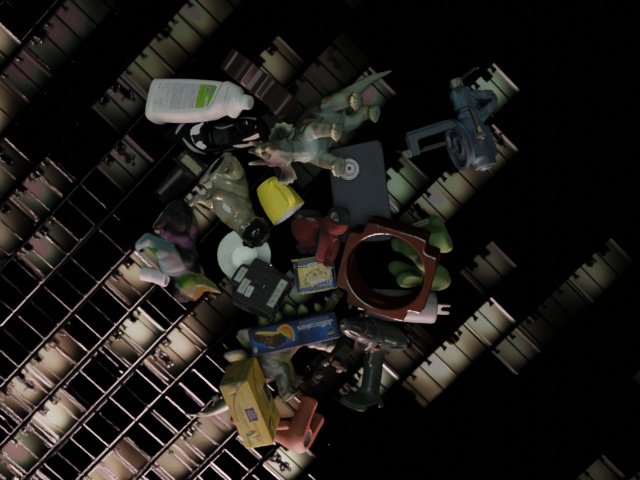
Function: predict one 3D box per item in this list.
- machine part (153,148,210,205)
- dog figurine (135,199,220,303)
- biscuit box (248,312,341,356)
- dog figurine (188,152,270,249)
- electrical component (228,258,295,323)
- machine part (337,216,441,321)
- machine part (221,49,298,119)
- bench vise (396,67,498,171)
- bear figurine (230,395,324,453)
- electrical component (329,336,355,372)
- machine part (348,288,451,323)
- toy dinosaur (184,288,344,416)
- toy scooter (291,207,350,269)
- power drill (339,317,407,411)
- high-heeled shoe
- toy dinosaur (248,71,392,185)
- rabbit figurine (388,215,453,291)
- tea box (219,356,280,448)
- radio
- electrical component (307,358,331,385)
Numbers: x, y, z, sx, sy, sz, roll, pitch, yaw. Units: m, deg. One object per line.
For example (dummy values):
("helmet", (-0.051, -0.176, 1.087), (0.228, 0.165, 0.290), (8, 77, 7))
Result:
("machine part", (-0.330, -0.145, 1.253), (0.084, 0.039, 0.139), (39, 97, -29))
("dog figurine", (-0.308, 0.035, 1.249), (0.219, 0.108, 0.191), (41, 75, -17))
("biscuit box", (-0.058, 0.209, 1.210), (0.203, 0.059, 0.062), (-12, 84, -2))
("dog figurine", (-0.182, -0.092, 1.250), (0.190, 0.121, 0.172), (37, 70, -29))
("electrical component", (-0.140, 0.110, 1.236), (0.134, 0.058, 0.115), (27, 64, 11))
("machine part", (0.150, 0.059, 1.176), (0.201, 0.087, 0.201), (17, 111, 14))
("machine part", (-0.133, -0.337, 1.169), (0.179, 0.179, 0.056), (39, 98, -5))
("bench vise", (0.290, -0.247, 1.208), (0.241, 0.129, 0.223), (-18, 99, -5))
("bear figurine", (-0.107, 0.442, 1.310), (0.196, 0.132, 0.120), (7, 136, 28))
("electrical component", (0.056, 0.269, 1.285), (0.078, 0.102, 0.045), (-43, 99, 15))
("machine part", (0.189, 0.155, 1.278), (0.243, 0.079, 0.079), (4, 97, 0))
("toy dinosaur", (-0.118, 0.281, 1.285), (0.198, 0.105, 0.471), (42, 86, 3))
("toy scooter", (-0.002, -0.004, 1.213), (0.075, 0.184, 0.135), (6, 86, -39))
("power drill", (0.104, 0.278, 1.232), (0.086, 0.232, 0.207), (5, 86, 43))
("high-heeled shoe", (-0.238, -0.237, 1.195), (0.249, 0.145, 0.086), (-4, 96, -1))
("toy dinosaur", (0.002, -0.253, 1.188), (0.192, 0.405, 0.131), (11, 136, 32))
("rabbit figurine", (0.244, 0.055, 1.250), (0.159, 0.121, 0.170), (-23, 112, 1))
("tea box", (-0.151, 0.356, 1.181), (0.068, 0.098, 0.169), (-16, 109, 12))
("radio", (0.092, -0.109, 1.249), (0.131, 0.073, 0.229), (-8, 95, 2))
("electrical component", (-0.004, 0.319, 1.305), (0.021, 0.094, 0.063), (34, 58, -2))
